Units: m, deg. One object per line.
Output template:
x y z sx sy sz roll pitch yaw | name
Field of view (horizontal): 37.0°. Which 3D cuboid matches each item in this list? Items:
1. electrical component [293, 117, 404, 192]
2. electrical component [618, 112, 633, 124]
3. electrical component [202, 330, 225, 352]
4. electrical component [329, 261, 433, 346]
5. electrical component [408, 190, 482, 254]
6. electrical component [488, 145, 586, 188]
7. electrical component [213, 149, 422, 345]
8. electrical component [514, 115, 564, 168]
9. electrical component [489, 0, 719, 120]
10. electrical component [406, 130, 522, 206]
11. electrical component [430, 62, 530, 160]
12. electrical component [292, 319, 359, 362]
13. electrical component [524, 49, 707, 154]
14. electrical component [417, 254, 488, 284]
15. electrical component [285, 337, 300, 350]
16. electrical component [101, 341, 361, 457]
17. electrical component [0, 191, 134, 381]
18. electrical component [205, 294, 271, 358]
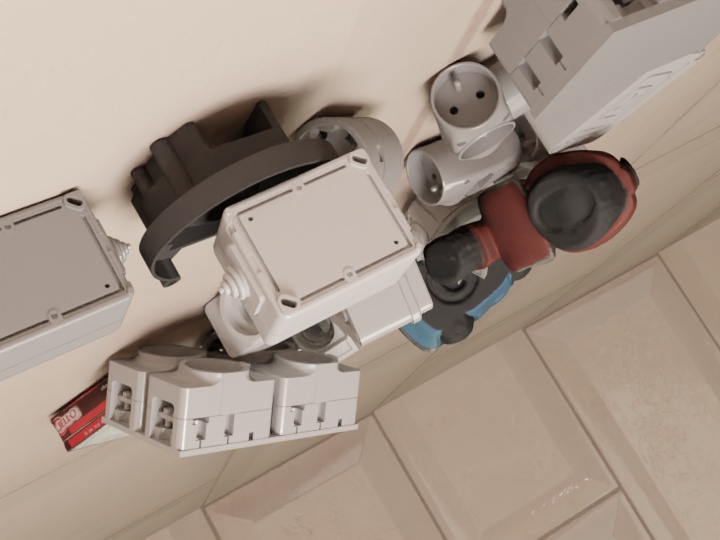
-0.007 -0.063 0.628 0.055 0.055 0.047 -37 171 31 | electrical component
0.208 -0.140 0.882 0.078 0.040 0.040 -23 167 -34 | electrical component
-0.127 0.077 0.975 0.040 0.040 0.046 -25 173 -27 | electrical component
0.000 0.000 0.772 0.057 0.078 0.113 -26 -165 -10 | electrical component
0.082 -0.037 0.916 0.080 0.051 0.080 -25 139 -23 | electrical component
0.143 -0.087 0.930 0.076 0.047 0.083 -27 168 -20 | electrical component
-0.029 -0.007 0.537 0.096 0.061 0.061 -26 169 -21 | electrical component
0.138 -0.106 0.842 0.077 0.043 0.079 -23 167 -35 | electrical component
0.159 -0.157 0.621 0.150 0.061 0.089 -25 168 -28 | electrical component
0.071 -0.073 0.810 0.077 0.043 0.079 -25 168 -29 | electrical component
0.085 -0.109 0.686 0.079 0.044 0.077 -31 169 4 | electrical component
-0.040 0.047 0.996 0.042 0.081 0.063 -32 -169 11 | electrical component
0.169 -0.138 0.744 0.078 0.057 0.113 -19 164 -47 | electrical component
0.086 -0.028 0.981 0.063 0.081 0.042 -59 171 -4 | electrical component
-0.087 0.067 1.010 0.066 0.047 0.076 -29 169 -8 | electrical component
-0.101 0.099 0.884 0.105 0.060 0.186 12 -171 44 | electrical component
-0.158 0.009 0.528 0.096 0.061 0.061 -25 168 -28 | electrical component
-0.073 0.026 0.854 0.089 0.050 0.056 -36 168 28 | electrical component
